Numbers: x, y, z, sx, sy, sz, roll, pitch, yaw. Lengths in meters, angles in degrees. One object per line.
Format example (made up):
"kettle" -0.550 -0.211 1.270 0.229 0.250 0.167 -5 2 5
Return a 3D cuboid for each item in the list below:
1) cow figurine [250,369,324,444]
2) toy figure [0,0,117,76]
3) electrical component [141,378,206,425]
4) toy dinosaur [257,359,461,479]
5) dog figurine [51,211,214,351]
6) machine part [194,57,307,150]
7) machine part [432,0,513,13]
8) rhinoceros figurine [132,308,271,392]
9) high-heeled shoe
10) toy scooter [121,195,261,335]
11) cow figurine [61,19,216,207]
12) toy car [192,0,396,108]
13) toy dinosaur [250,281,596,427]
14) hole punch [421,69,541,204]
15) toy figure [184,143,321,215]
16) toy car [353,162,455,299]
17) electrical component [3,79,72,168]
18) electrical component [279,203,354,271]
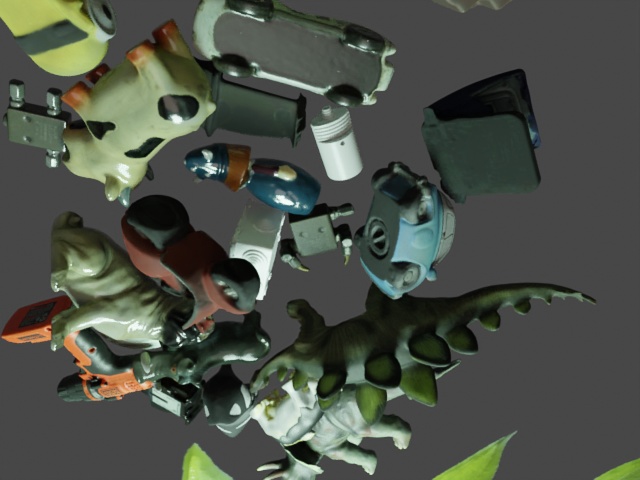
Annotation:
"cow figurine" -0.020 0.248 0.824 0.167 0.068 0.098 -41 82 22
"toy figure" -0.253 -0.224 0.451 0.089 0.082 0.180 -21 134 25
"electrical component" -0.241 0.231 0.843 0.119 0.048 0.074 22 128 17
"toy dinosaur" 0.040 0.291 0.897 0.192 0.131 0.404 21 118 -23
"dog figurine" -0.231 0.052 0.671 0.190 0.121 0.172 -2 101 -26
"machine part" -0.081 -0.141 0.564 0.139 0.039 0.084 15 122 -10
"machine part" 0.139 -0.278 0.436 0.179 0.056 0.179 -17 135 -18
"rhinoceros figurine" -0.164 0.155 0.754 0.190 0.112 0.073 -10 136 -9
"high-heeled shoe" -0.141 0.282 0.840 0.086 0.145 0.248 -3 128 -4
"toy scooter" -0.152 0.040 0.610 0.184 0.075 0.135 35 136 13
"cow figurine" -0.187 -0.115 0.540 0.195 0.085 0.127 -20 119 29
"toy car" -0.022 -0.187 0.526 0.202 0.056 0.073 10 121 -17
"toy dinosaur" 0.096 0.124 0.705 0.471 0.199 0.105 -28 131 18
"hole punch" 0.184 -0.117 0.601 0.116 0.092 0.142 -1 140 34
"toy figure" -0.076 -0.073 0.612 0.154 0.058 0.064 21 119 -16
"toy car" 0.113 -0.016 0.663 0.103 0.109 0.161 -7 122 -29
"electrical component" -0.298 -0.120 0.567 0.063 0.021 0.094 10 128 -14
"electrical component" -0.003 -0.002 0.686 0.102 0.045 0.078 -9 131 0
